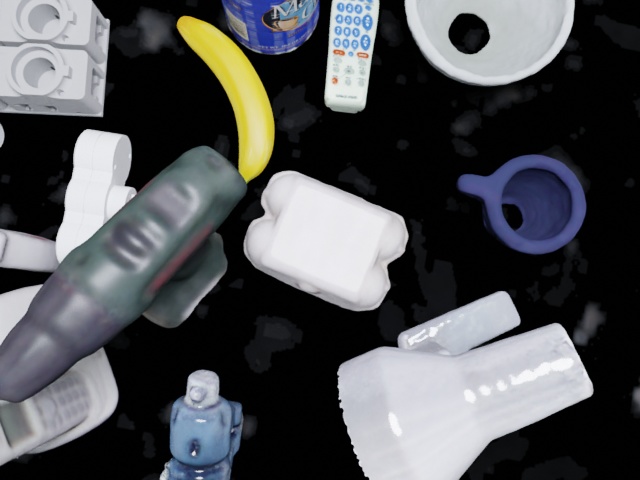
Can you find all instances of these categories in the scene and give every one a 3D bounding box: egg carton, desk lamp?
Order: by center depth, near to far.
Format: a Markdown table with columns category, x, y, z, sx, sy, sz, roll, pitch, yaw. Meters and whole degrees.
| category | x | y | z | sx | sy | sz | roll | pitch | yaw |
| --- | --- | --- | --- | --- | --- | --- | --- | --- | --- |
| desk lamp | 0.116 | 0.119 | 0.482 | 0.203 | 0.213 | 0.118 | -24 | 85 | -4 |
| egg carton | 0.005 | 0.002 | 0.562 | 0.150 | 0.069 | 0.107 | 22 | 84 | 0 |

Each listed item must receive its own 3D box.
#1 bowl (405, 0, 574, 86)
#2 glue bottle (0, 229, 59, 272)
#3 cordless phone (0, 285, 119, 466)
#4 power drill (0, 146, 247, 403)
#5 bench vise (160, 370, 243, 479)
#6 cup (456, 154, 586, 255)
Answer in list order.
| category | x | y | z | sx | sy | sz | roll | pitch | yaw |
| --- | --- | --- | --- | --- | --- | --- | --- | --- | --- |
| bowl | 0.164 | -0.229 | 0.587 | 0.167 | 0.074 | 0.167 | 0 | 84 | -2 |
| glue bottle | -0.295 | 0.004 | 0.499 | 0.078 | 0.173 | 0.037 | 10 | 84 | -1 |
| cordless phone | -0.256 | 0.112 | 0.484 | 0.094 | 0.185 | 0.147 | -27 | 86 | -4 |
| power drill | -0.147 | 0.029 | 0.484 | 0.075 | 0.208 | 0.230 | 39 | 84 | 2 |
| bench vise | -0.119 | 0.221 | 0.461 | 0.121 | 0.219 | 0.207 | -14 | 85 | -3 |
| cup | 0.181 | -0.032 | 0.559 | 0.117 | 0.095 | 0.092 | 17 | 84 | 0 |
